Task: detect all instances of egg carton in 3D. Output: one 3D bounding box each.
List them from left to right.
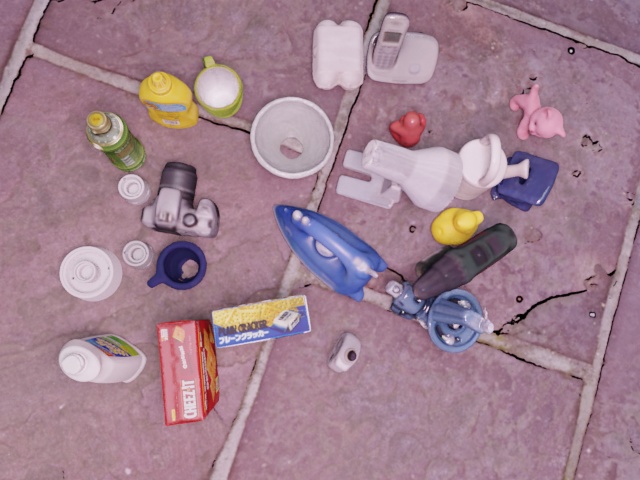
[{"bbox_3d":[0.037,-0.385,1.194,0.107,0.069,0.150,0,83,-5],"label":"egg carton"}]

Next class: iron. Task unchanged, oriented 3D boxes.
[{"bbox_3d":[0.010,0.004,1.104,0.258,0.141,0.119,38,81,1],"label":"iron"}]

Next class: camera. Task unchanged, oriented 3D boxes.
[{"bbox_3d":[-0.265,-0.079,1.112,0.143,0.100,0.137,8,82,-4],"label":"camera"}]

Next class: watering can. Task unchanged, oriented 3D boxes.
[{"bbox_3d":[0.321,-0.149,1.125,0.173,0.194,0.101,-15,84,-6],"label":"watering can"}]

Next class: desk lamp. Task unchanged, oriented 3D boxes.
[{"bbox_3d":[0.146,-0.124,1.097,0.203,0.213,0.118,15,82,-3],"label":"desk lamp"}]

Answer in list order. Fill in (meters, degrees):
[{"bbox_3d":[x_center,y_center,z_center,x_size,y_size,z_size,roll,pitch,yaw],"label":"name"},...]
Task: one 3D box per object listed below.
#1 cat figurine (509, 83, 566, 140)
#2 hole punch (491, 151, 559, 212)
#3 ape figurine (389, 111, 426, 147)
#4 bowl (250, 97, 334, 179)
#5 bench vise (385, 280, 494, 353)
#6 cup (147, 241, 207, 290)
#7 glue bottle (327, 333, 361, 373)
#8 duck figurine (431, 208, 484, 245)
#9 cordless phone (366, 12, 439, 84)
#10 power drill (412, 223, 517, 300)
[{"bbox_3d":[0.458,-0.261,1.190,0.067,0.117,0.128,-14,84,-6],"label":"cat figurine"},{"bbox_3d":[0.421,-0.123,1.182,0.101,0.091,0.109,27,81,-1],"label":"hole punch"},{"bbox_3d":[0.184,-0.236,1.176,0.078,0.092,0.076,1,82,-5],"label":"ape figurine"},{"bbox_3d":[-0.057,-0.198,1.159,0.167,0.074,0.167,1,82,-5],"label":"bowl"},{"bbox_3d":[0.222,0.145,1.065,0.207,0.219,0.121,10,82,-3],"label":"bench vise"},{"bbox_3d":[-0.269,0.060,1.096,0.118,0.095,0.092,-32,86,-8],"label":"cup"},{"bbox_3d":[0.050,0.213,1.065,0.037,0.173,0.078,32,81,0],"label":"glue bottle"},{"bbox_3d":[0.282,-0.032,1.161,0.104,0.086,0.077,-19,84,-7],"label":"duck figurine"},{"bbox_3d":[0.173,-0.390,1.148,0.147,0.185,0.094,0,82,-5],"label":"cordless phone"},{"bbox_3d":[0.253,0.050,1.086,0.230,0.208,0.075,-31,86,-8],"label":"power drill"}]
